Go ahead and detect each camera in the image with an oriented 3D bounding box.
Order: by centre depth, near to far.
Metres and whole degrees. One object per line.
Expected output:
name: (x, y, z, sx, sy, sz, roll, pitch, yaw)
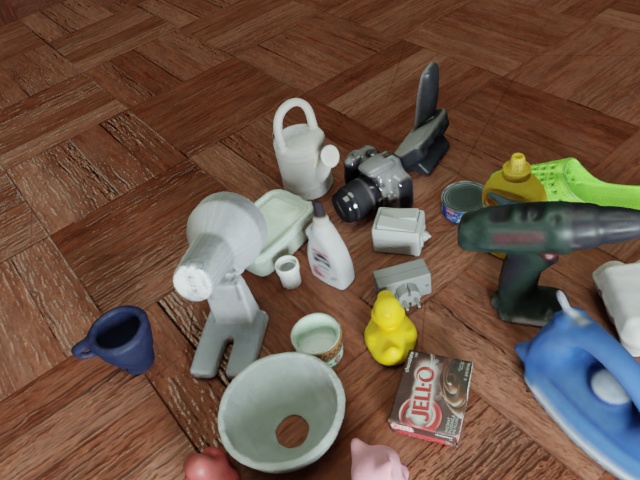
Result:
camera: (0.081, -0.104, 1.050, 0.137, 0.101, 0.142, -32, 47, -19)

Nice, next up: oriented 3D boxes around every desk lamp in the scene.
desk lamp: (-0.143, 0.065, 0.848, 0.117, 0.214, 0.203, -1, 45, 12)

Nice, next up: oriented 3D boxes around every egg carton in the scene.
egg carton: (0.449, 0.090, 0.792, 0.107, 0.069, 0.150, -7, 44, 6)

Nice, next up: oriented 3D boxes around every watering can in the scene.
watering can: (-0.031, -0.176, 1.082, 0.172, 0.194, 0.101, 13, 49, 24)

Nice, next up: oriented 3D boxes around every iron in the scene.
iron: (0.350, 0.178, 0.673, 0.119, 0.142, 0.257, -24, 45, -12)

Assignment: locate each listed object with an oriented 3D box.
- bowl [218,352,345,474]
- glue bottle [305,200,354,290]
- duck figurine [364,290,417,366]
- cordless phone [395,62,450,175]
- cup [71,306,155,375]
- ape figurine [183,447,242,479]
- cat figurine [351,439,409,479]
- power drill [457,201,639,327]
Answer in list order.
bowl: (-0.045, 0.236, 0.752, 0.167, 0.075, 0.167, -6, 44, 7)
glue bottle: (0.008, 0.003, 0.906, 0.077, 0.173, 0.037, 23, 54, 31)
duck figurine: (0.100, 0.121, 0.828, 0.077, 0.086, 0.104, -7, 44, 6)
cordless phone: (0.189, -0.233, 1.096, 0.093, 0.185, 0.148, 14, 50, 25)
cup: (-0.302, 0.167, 0.867, 0.118, 0.095, 0.091, -23, 45, -11)
ape figurine: (-0.139, 0.291, 0.705, 0.076, 0.092, 0.078, 17, 51, 27)
cat figurine: (0.072, 0.289, 0.640, 0.067, 0.118, 0.127, -12, 44, 1)
power drill: (0.306, 0.028, 0.787, 0.229, 0.209, 0.076, 6, 47, 19)
